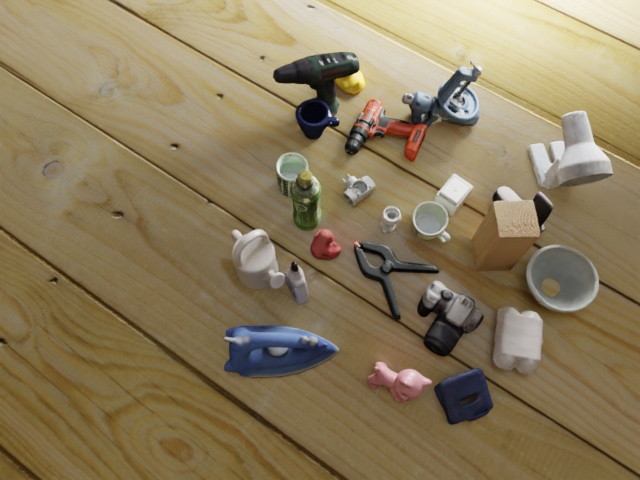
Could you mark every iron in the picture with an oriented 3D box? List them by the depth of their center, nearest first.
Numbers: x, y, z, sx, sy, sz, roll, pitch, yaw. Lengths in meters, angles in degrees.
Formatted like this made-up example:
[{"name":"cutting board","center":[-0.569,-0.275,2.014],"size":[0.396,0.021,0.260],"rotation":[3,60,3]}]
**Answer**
[{"name":"iron","center":[-0.086,0.230,1.257],"size":[0.258,0.141,0.118],"rotation":[-2,67,-1]}]

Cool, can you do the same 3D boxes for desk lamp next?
[{"name":"desk lamp","center":[0.610,-0.202,1.406],"size":[0.118,0.213,0.203],"rotation":[-7,67,-3]}]

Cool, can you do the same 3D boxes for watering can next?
[{"name":"watering can","center":[-0.145,0.039,1.310],"size":[0.172,0.194,0.101],"rotation":[25,69,11]}]

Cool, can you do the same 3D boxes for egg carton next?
[{"name":"egg carton","center":[0.448,0.227,1.299],"size":[0.107,0.069,0.150],"rotation":[10,67,4]}]

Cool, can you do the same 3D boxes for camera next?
[{"name":"camera","center":[0.281,0.183,1.301],"size":[0.143,0.101,0.137],"rotation":[33,71,13]}]

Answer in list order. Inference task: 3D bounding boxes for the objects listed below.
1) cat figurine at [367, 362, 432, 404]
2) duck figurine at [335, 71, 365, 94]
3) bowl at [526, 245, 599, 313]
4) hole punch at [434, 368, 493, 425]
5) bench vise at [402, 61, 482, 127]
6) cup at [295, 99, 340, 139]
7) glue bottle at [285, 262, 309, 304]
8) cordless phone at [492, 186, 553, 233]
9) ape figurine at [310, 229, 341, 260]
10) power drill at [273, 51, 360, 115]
[{"name":"cat figurine","center":[0.170,0.305,1.238],"size":[0.127,0.118,0.067],"rotation":[24,69,10]},{"name":"duck figurine","center":[0.083,-0.464,1.585],"size":[0.077,0.086,0.104],"rotation":[-34,71,-14]},{"name":"bowl","center":[0.560,0.100,1.351],"size":[0.167,0.075,0.167],"rotation":[0,67,0]},{"name":"hole punch","center":[0.316,0.340,1.239],"size":[0.109,0.091,0.101],"rotation":[-19,68,-8]},{"name":"bench vise","center":[0.324,-0.362,1.470],"size":[0.207,0.220,0.121],"rotation":[-13,67,-5]},{"name":"cup","center":[-0.005,-0.307,1.513],"size":[0.117,0.095,0.092],"rotation":[16,68,7]},{"name":"glue bottle","center":[-0.054,0.086,1.301],"size":[0.037,0.173,0.078],"rotation":[-25,69,-10]},{"name":"cordless phone","center":[0.490,-0.088,1.372],"size":[0.094,0.185,0.147],"rotation":[-34,71,-13]},{"name":"ape figurine","center":[0.013,0.005,1.381],"size":[0.076,0.092,0.077],"rotation":[-17,68,-7]},{"name":"power drill","center":[-0.009,-0.401,1.492],"size":[0.230,0.208,0.075],"rotation":[-23,68,-9]}]
